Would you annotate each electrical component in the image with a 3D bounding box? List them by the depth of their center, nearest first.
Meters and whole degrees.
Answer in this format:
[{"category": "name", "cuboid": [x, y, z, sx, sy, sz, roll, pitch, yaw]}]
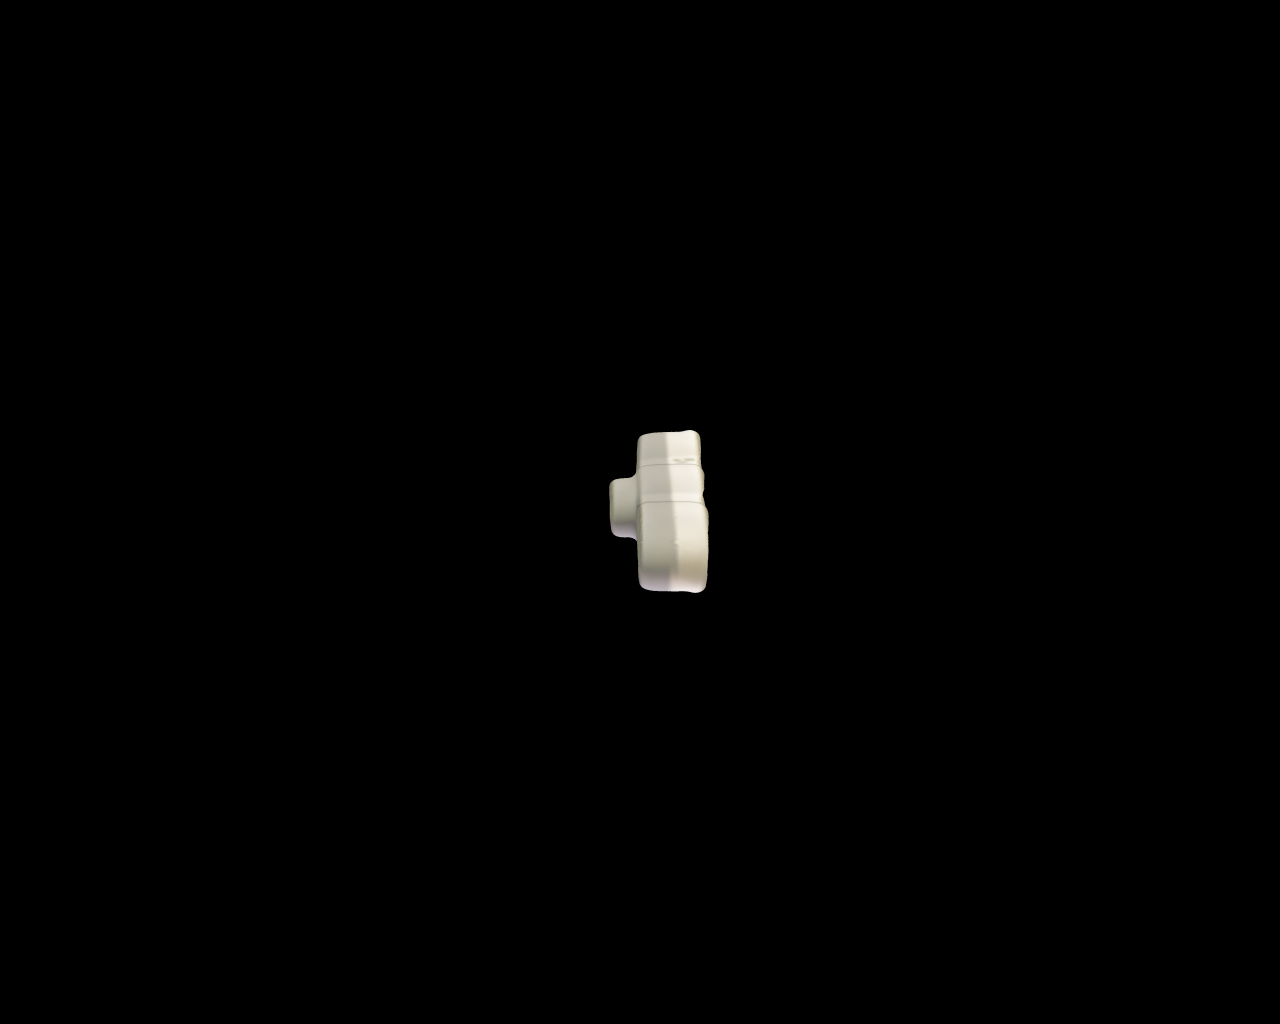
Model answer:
[{"category": "electrical component", "cuboid": [0.001, -0.003, 0.650, 0.074, 0.052, 0.138, 0, 32, 0]}]
